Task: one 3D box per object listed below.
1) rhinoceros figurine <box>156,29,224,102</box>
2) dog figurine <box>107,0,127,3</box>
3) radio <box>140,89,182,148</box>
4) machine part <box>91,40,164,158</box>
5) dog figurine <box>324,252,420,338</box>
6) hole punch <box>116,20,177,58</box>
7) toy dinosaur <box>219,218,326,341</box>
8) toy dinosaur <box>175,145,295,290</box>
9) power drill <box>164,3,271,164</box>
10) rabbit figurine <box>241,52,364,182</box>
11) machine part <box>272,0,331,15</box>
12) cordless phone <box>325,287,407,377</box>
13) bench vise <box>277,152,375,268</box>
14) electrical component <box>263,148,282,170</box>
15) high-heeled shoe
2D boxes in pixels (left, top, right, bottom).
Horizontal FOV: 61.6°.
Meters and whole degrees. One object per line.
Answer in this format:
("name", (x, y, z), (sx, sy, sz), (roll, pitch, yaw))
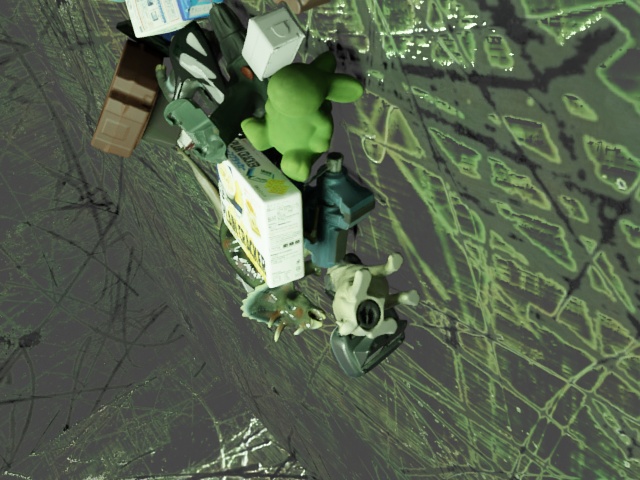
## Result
("rhinoceros figurine", (-0.234, -0.319, 0.990), (0.190, 0.073, 0.112), (-34, 62, 40))
("dog figurine", (-0.339, -0.499, 0.976), (0.219, 0.108, 0.191), (39, 150, 27))
("radio", (-0.357, -0.280, 1.207), (0.073, 0.131, 0.230), (18, -177, -27))
("machine part", (-0.394, -0.286, 1.107), (0.201, 0.087, 0.201), (-48, 35, 40))
("dog figurine", (0.049, 0.096, 0.929), (0.191, 0.172, 0.121), (-4, 107, 54))
("hole punch", (-0.329, -0.431, 1.083), (0.115, 0.092, 0.142), (32, 171, -39))
("toy dinosaur", (-0.124, 0.016, 1.066), (0.405, 0.192, 0.131), (53, 158, 11))
("toy dinosaur", (-0.172, -0.018, 1.229), (0.199, 0.105, 0.470), (23, 148, 53))
("power drill", (-0.145, -0.231, 0.832), (0.086, 0.207, 0.231), (-18, 117, 41))
("rabbit figurine", (-0.017, -0.176, 0.722), (0.121, 0.159, 0.170), (49, 170, 10))
("machine part", (-0.031, -0.364, 0.636), (0.180, 0.056, 0.179), (41, 150, 30))
("cordless phone", (0.056, 0.148, 0.998), (0.184, 0.146, 0.088), (39, 142, 29))
("bench vise", (-0.027, -0.069, 0.916), (0.241, 0.129, 0.223), (32, 148, 30))
("electrical component", (-0.110, -0.149, 1.003), (0.048, 0.075, 0.119), (51, 169, 8))
("high-heeled shoe", (-0.141, -0.260, 0.918), (0.086, 0.249, 0.145), (-105, 38, -62))
